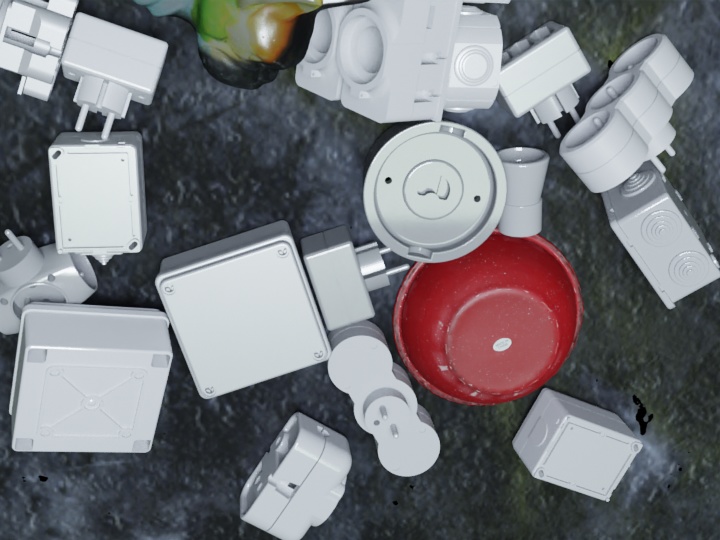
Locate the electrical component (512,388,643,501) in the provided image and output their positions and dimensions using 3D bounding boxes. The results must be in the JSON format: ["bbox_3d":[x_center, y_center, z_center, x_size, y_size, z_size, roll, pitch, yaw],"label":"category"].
[{"bbox_3d":[0.187,0.148,0.914,0.096,0.061,0.061,21,105,-21],"label":"electrical component"}]

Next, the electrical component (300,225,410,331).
[{"bbox_3d":[0.000,0.000,0.845,0.077,0.047,0.065,-18,110,0],"label":"electrical component"}]

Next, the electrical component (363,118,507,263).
[{"bbox_3d":[0.053,-0.066,0.821,0.108,0.060,0.108,-2,109,-6],"label":"electrical component"}]

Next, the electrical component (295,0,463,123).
[{"bbox_3d":[0.014,-0.204,0.729,0.060,0.105,0.186,-10,119,-39],"label":"electrical component"}]

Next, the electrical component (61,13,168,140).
[{"bbox_3d":[-0.180,-0.132,0.766,0.066,0.047,0.076,18,84,-12],"label":"electrical component"}]

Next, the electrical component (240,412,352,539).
[{"bbox_3d":[-0.051,0.175,0.896,0.059,0.053,0.095,31,103,-15],"label":"electrical component"}]

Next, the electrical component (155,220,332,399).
[{"bbox_3d":[-0.090,0.031,0.840,0.109,0.056,0.108,-18,110,0],"label":"electrical component"}]

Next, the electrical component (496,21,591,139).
[{"bbox_3d":[0.141,-0.136,0.814,0.066,0.047,0.076,-32,109,5],"label":"electrical component"}]

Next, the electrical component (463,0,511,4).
[{"bbox_3d":[0.082,-0.216,0.782,0.081,0.043,0.043,1,109,-7],"label":"electrical component"}]

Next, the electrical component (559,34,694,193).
[{"bbox_3d":[0.210,-0.106,0.801,0.073,0.052,0.138,46,60,-18],"label":"electrical component"}]

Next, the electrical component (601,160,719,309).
[{"bbox_3d":[0.233,-0.032,0.835,0.048,0.099,0.099,-32,110,20],"label":"electrical component"}]

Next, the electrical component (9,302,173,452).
[{"bbox_3d":[-0.207,0.084,0.822,0.109,0.056,0.108,4,125,-21],"label":"electrical component"}]

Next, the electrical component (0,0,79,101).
[{"bbox_3d":[-0.237,-0.165,0.756,0.057,0.058,0.078,18,107,-15],"label":"electrical component"}]

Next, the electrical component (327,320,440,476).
[{"bbox_3d":[0.020,0.111,0.872,0.052,0.073,0.138,-28,110,4],"label":"electrical component"}]

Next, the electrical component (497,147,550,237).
[{"bbox_3d":[0.126,-0.059,0.843,0.044,0.044,0.065,-5,114,-5],"label":"electrical component"}]

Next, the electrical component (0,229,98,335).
[{"bbox_3d":[-0.252,0.002,0.811,0.077,0.044,0.079,-26,131,3],"label":"electrical component"}]

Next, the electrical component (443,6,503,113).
[{"bbox_3d":[0.068,-0.154,0.784,0.051,0.080,0.080,-1,109,-12],"label":"electrical component"}]

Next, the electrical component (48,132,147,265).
[{"bbox_3d":[-0.192,-0.053,0.797,0.062,0.061,0.096,-1,109,-6],"label":"electrical component"}]
